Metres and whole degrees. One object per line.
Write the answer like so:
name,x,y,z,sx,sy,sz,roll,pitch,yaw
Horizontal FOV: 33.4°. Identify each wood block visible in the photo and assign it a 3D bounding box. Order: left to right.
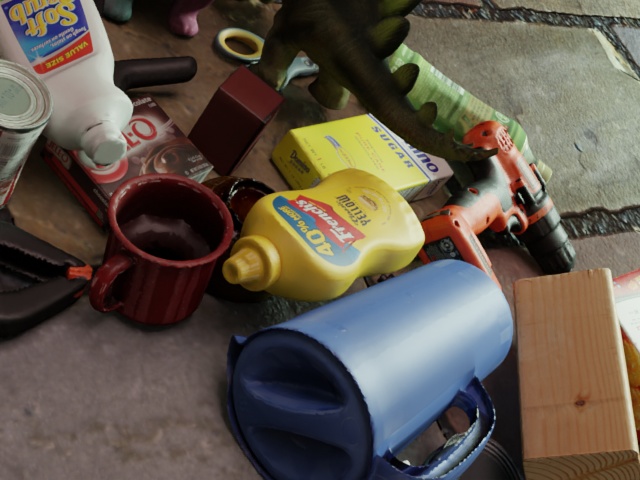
wood block,0.221,0.130,0.923,0.206,0.091,0.090,-81,156,-48

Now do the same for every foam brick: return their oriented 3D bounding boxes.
foam brick,-0.076,-0.105,0.949,0.051,0.078,0.053,37,40,-3

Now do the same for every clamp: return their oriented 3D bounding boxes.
clamp,-0.263,0.015,0.734,0.209,0.036,0.164,-1,54,-37
clamp,-0.200,-0.155,0.928,0.120,0.039,0.171,36,42,16

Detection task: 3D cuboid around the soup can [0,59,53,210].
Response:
soup can,-0.242,-0.074,0.776,0.068,0.102,0.068,20,46,-22

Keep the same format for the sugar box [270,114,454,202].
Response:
sugar box,0.045,-0.074,1.036,0.175,0.048,0.093,-20,69,-44

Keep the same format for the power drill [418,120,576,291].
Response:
power drill,0.175,-0.006,1.050,0.184,0.057,0.187,55,42,-11

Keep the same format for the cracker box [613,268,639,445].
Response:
cracker box,0.356,0.133,1.072,0.163,0.072,0.214,-15,66,-42

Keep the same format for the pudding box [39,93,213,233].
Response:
pudding box,-0.159,-0.065,0.880,0.090,0.039,0.113,49,41,10

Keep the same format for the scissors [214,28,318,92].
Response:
scissors,-0.033,-0.192,1.103,0.096,0.016,0.201,50,41,10

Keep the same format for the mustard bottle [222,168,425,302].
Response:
mustard bottle,-0.005,0.001,0.830,0.096,0.058,0.191,47,38,18

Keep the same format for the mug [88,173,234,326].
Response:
mug,-0.126,0.016,0.793,0.093,0.082,0.117,37,45,13

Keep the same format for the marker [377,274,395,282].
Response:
marker,0.100,0.073,0.969,0.121,0.020,0.020,41,41,1

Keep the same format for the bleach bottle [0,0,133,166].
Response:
bleach bottle,-0.209,-0.155,0.856,0.102,0.068,0.251,-18,55,-26

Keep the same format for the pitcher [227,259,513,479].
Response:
pitcher,0.059,0.102,0.831,0.242,0.145,0.149,-23,94,-49

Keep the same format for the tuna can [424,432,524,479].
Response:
tuna can,0.124,0.201,0.865,0.086,0.034,0.086,20,45,-22
